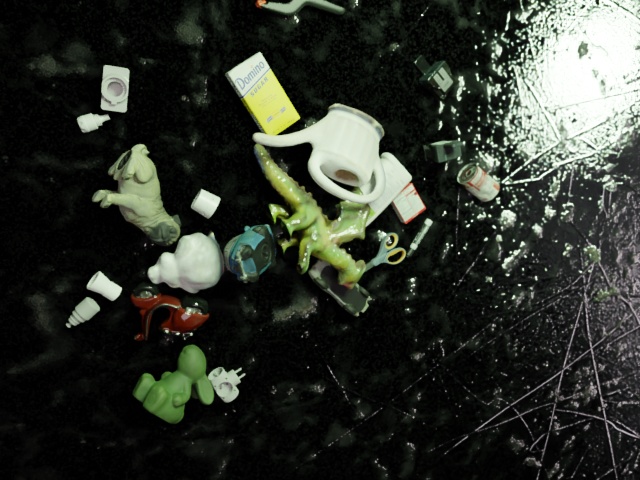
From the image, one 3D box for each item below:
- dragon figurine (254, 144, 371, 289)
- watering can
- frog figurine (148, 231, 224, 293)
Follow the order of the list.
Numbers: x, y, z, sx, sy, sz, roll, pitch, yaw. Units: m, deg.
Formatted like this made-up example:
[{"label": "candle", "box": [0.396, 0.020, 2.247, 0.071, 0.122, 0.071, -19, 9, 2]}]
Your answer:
[{"label": "dragon figurine", "box": [0.004, -0.063, 1.257, 0.244, 0.122, 0.408, -18, 96, -19]}, {"label": "watering can", "box": [0.025, -0.226, 1.208, 0.345, 0.103, 0.228, 28, 63, -21]}, {"label": "frog figurine", "box": [-0.304, 0.056, 1.164, 0.160, 0.124, 0.134, -13, 125, -30]}]
